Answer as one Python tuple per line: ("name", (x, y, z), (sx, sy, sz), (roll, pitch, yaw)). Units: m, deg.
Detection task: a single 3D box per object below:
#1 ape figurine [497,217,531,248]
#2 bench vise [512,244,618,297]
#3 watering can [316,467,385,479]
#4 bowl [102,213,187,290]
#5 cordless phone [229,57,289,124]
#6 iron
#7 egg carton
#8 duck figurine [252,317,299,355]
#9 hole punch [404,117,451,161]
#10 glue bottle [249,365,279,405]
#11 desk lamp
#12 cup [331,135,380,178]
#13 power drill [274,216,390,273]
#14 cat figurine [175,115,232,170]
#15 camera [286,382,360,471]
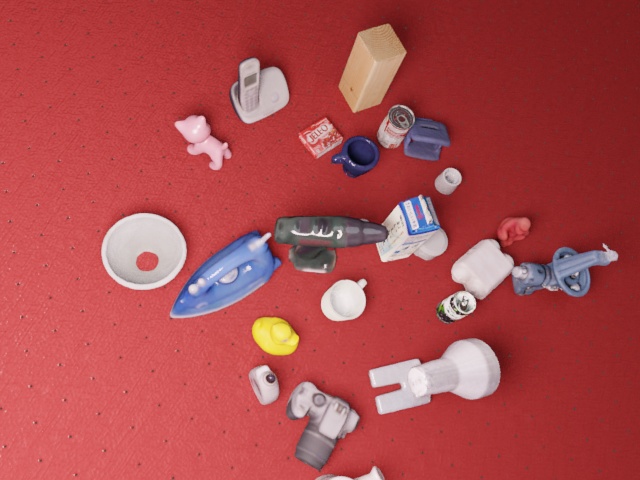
("ape figurine", (0.483, -0.028, 1.408), (0.078, 0.092, 0.076), (11, 68, -8))
("bench vise", (0.560, 0.079, 1.316), (0.208, 0.219, 0.121), (-17, 74, -18))
("watering can", (0.041, 0.484, 1.060), (0.101, 0.194, 0.173), (36, 66, 2))
("bowl", (-0.366, 0.033, 1.202), (0.167, 0.074, 0.167), (4, 69, -11))
("cordless phone", (-0.138, -0.370, 1.344), (0.148, 0.185, 0.094), (-34, 80, -22))
("iron", (-0.201, 0.071, 1.188), (0.259, 0.141, 0.118), (-36, 81, -22))
("egg carton", (0.387, 0.067, 1.363), (0.150, 0.069, 0.107), (-38, 82, -22))
("duck figurine", (-0.090, 0.195, 1.197), (0.104, 0.086, 0.077), (28, 66, -1))
("hole punch", (0.268, -0.267, 1.449), (0.109, 0.091, 0.101), (8, 68, -10))
("glue bottle", (-0.105, 0.277, 1.116), (0.037, 0.173, 0.078), (-26, 77, -20))
("desk lamp", (0.231, 0.284, 1.168), (0.203, 0.213, 0.118), (-10, 72, -16))
("cup", (0.076, -0.187, 1.374), (0.118, 0.095, 0.091), (-13, 73, -17))
("power drill", (0.011, 0.004, 1.225), (0.230, 0.208, 0.075), (5, 69, -11))
("cat figurine", (-0.262, -0.234, 1.302), (0.128, 0.117, 0.067), (31, 66, 0))
("camera", (-0.007, 0.374, 1.141), (0.143, 0.100, 0.137), (30, 66, 0))
